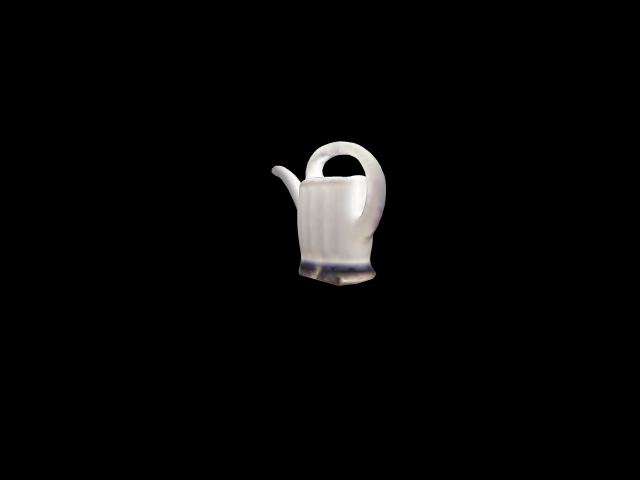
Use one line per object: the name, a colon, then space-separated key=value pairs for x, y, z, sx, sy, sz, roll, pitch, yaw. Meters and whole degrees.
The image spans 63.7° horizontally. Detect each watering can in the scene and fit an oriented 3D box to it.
watering can: x=0.003 y=-0.043 z=0.850 sx=0.104 sy=0.224 sz=0.347 roll=0 pitch=2 yaw=-28
